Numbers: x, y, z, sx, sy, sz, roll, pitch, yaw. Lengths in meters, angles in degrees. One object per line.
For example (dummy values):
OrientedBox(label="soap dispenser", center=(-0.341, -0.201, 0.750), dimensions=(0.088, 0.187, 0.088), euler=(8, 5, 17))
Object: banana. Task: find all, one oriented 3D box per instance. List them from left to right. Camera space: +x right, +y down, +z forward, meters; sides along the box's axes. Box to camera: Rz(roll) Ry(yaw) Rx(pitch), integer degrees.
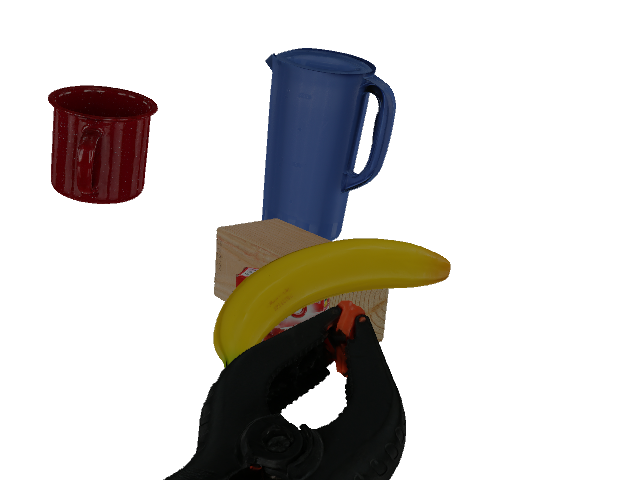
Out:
OrientedBox(label="banana", center=(-0.001, 0.036, 0.723), dimensions=(0.197, 0.069, 0.037), euler=(-27, -10, -29))

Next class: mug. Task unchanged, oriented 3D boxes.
OrientedBox(label="mug", center=(-0.192, -0.078, 0.921), dimensions=(0.093, 0.081, 0.117), euler=(7, 23, -6))

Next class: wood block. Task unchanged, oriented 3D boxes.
OrientedBox(label="wood block", center=(-0.026, 0.047, 1.204), dimensions=(0.090, 0.090, 0.206), euler=(-9, 21, -38))

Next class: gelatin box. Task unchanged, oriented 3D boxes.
OrientedBox(label="gelatin box", center=(-0.037, 0.068, 1.013), dimensions=(0.089, 0.073, 0.030), euler=(7, 17, 14))

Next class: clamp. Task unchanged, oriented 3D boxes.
OrientedBox(label="clamp", center=(-0.008, 0.092, 0.388), dimensions=(0.120, 0.039, 0.171), euler=(25, 49, 18))

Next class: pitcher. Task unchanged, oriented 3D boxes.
OrientedBox(label="pitcher", center=(-0.001, -0.119, 1.383), dimensions=(0.144, 0.243, 0.149), euler=(1, 23, -17))
